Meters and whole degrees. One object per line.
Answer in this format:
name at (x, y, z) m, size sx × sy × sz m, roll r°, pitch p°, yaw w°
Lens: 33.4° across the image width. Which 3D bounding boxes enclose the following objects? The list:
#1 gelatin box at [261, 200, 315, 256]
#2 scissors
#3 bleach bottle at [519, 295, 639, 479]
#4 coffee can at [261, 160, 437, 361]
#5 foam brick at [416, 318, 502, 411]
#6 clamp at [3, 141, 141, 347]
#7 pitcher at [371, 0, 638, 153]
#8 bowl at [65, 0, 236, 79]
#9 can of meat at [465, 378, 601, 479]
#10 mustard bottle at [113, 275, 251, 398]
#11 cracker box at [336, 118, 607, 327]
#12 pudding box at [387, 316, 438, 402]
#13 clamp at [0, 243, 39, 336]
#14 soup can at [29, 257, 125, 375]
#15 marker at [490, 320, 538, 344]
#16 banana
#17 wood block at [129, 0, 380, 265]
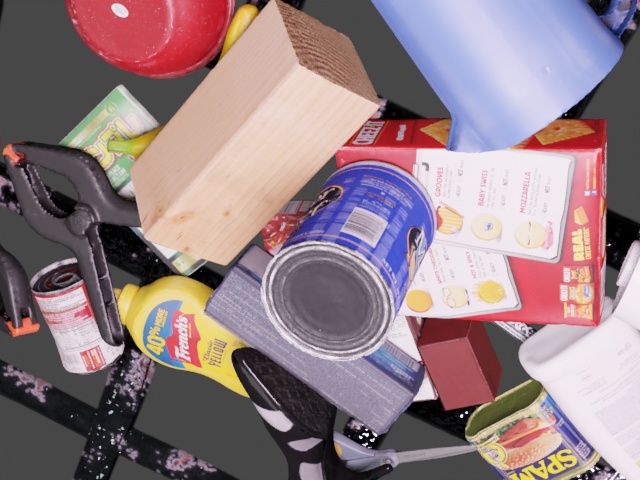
gelatin box at (-0.006, 0.001, 0.983) m, size 0.089 × 0.030 × 0.073 m, roll -1°, pitch 119°, yaw 19°
scissors at (0.055, 0.213, 1.098) m, size 0.202 × 0.016 × 0.096 m, roll -29°, pitch 108°, yaw 30°
bleach bottle at (0.286, 0.173, 0.958) m, size 0.102 × 0.068 × 0.250 m, roll -35°, pitch 108°, yaw 5°
coffee can at (0.026, 0.013, 0.829) m, size 0.103 × 0.140 × 0.103 m, roll 9°, pitch 121°, yaw 15°
foam brick at (0.129, 0.110, 0.989) m, size 0.051 × 0.053 × 0.078 m, roll -14°, pitch 114°, yaw 25°
clamp at (-0.207, -0.024, 1.000) m, size 0.165 × 0.036 × 0.210 m, roll -41°, pitch 88°, yaw 19°
pitcher at (0.108, -0.198, 0.778) m, size 0.243 × 0.149 × 0.145 m, roll 50°, pitch 137°, yaw -10°
bowl at (-0.155, -0.202, 0.896) m, size 0.162 × 0.055 × 0.162 m, roll 9°, pitch 122°, yaw 14°
can of meat at (0.200, 0.186, 1.009) m, size 0.102 × 0.057 × 0.084 m, roll -36°, pitch 101°, yaw 31°
mustard bottle at (-0.126, 0.086, 1.052) m, size 0.191 × 0.058 × 0.096 m, roll 20°, pitch 122°, yaw 4°
cracker box at (0.131, -0.017, 0.902) m, size 0.214 × 0.072 × 0.164 m, roll 2°, pitch 119°, yaw 19°
pudding box at (0.059, 0.104, 1.018) m, size 0.090 × 0.039 × 0.113 m, roll -11°, pitch 113°, yaw 25°
clamp at (-0.339, 0.033, 1.074) m, size 0.120 × 0.039 × 0.171 m, roll -47°, pitch 65°, yaw 43°
soup can at (-0.246, 0.078, 1.085) m, size 0.069 × 0.068 × 0.102 m, roll -4°, pitch 118°, yaw 21°
marker at (0.183, 0.082, 0.975) m, size 0.121 × 0.020 × 0.020 m, roll 36°, pitch 124°, yaw -4°
banana at (-0.101, -0.120, 0.926) m, size 0.069 × 0.037 × 0.198 m, roll 23°, pitch 126°, yaw -42°
wood block at (-0.059, -0.084, 0.883) m, size 0.090 × 0.091 × 0.206 m, roll 20°, pitch 126°, yaw -39°
